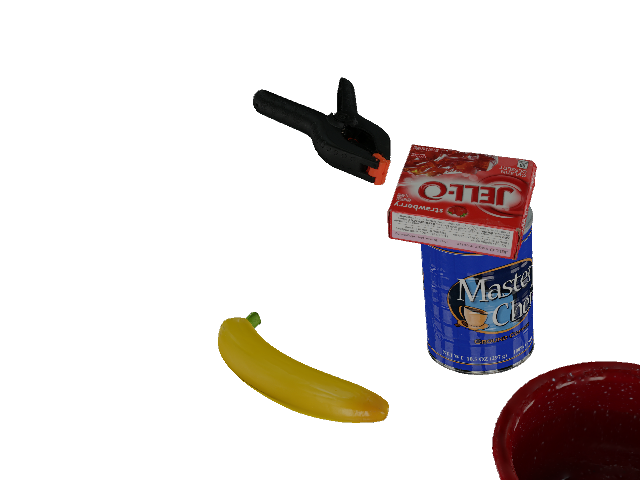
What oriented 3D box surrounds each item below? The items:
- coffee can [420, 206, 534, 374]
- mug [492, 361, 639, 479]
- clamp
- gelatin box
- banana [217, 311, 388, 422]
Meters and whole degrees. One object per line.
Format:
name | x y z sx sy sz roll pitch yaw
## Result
coffee can | 0.146 0.038 0.989 0.103 0.140 0.103 -5 28 3
mug | 0.117 0.105 0.379 0.117 0.081 0.093 5 37 8
clamp | 0.008 -0.114 1.089 0.120 0.039 0.172 -12 40 -20
gelatin box | 0.096 -0.028 0.722 0.089 0.030 0.073 9 44 13
banana | -0.030 0.100 0.858 0.069 0.037 0.198 -21 32 -29
